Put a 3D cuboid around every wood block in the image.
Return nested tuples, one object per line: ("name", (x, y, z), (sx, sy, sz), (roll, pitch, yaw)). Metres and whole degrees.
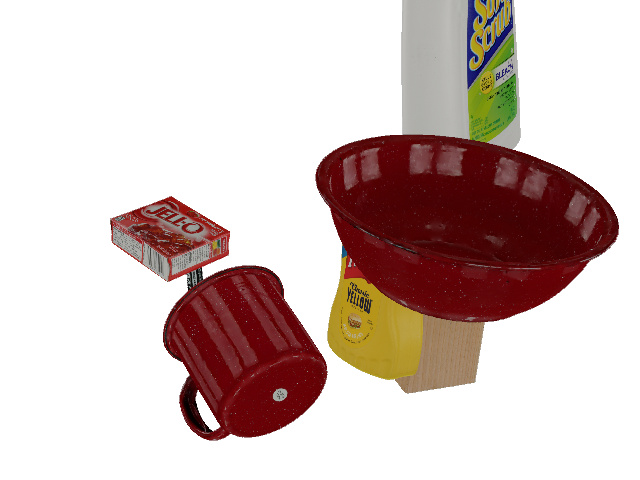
("wood block", (0.126, 0.055, 1.179), (0.090, 0.206, 0.090), (-6, 28, -19))

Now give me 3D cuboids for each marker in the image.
("marker", (-0.142, 0.031, 1.199), (0.020, 0.121, 0.020), (-1, 31, 0))

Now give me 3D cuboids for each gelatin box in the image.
("gelatin box", (-0.139, -0.004, 0.986), (0.073, 0.030, 0.089), (-24, 42, -39))

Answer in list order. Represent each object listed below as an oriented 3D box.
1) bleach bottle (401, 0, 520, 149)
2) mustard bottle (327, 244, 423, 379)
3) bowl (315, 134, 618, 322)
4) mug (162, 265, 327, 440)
("bleach bottle", (0.094, -0.172, 0.747), (0.068, 0.251, 0.102), (18, 38, 37))
("mustard bottle", (0.057, 0.018, 0.934), (0.058, 0.192, 0.096), (-5, 21, -36))
("bowl", (0.074, -0.002, 0.577), (0.162, 0.055, 0.162), (6, 27, -3))
("mug", (-0.055, 0.086, 0.724), (0.093, 0.117, 0.082), (20, 26, -48))
